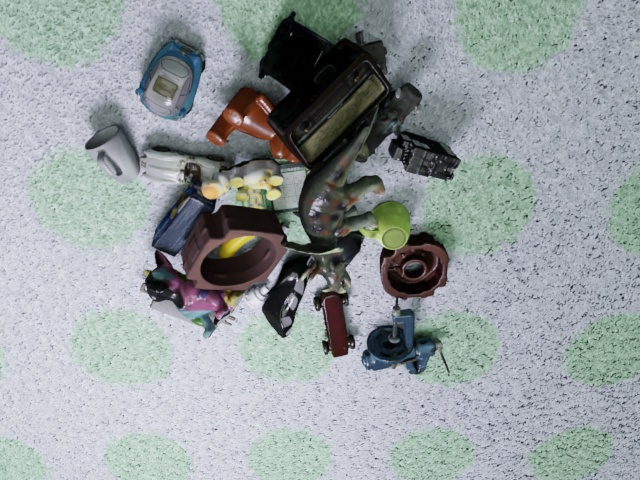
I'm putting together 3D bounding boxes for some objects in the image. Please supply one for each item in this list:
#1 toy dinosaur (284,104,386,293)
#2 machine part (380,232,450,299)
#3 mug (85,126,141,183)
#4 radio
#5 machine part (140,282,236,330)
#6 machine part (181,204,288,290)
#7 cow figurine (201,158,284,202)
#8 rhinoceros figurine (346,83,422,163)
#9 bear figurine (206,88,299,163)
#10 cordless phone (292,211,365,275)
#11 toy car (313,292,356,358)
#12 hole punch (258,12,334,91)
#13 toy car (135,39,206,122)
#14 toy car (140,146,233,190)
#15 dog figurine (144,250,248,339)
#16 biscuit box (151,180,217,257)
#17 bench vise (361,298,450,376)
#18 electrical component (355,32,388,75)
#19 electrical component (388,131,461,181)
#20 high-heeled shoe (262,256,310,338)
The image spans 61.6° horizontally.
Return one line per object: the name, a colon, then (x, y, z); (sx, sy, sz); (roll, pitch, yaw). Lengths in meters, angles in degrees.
toy dinosaur: (0.019, -0.074, 1.073); (0.192, 0.131, 0.404); (-24, 136, -24)
machine part: (0.227, 0.064, 1.306); (0.179, 0.056, 0.179); (-1, 121, -1)
mug: (-0.425, -0.167, 1.123); (0.081, 0.110, 0.107); (-25, 131, 7)
radio: (0.016, -0.257, 1.019); (0.229, 0.073, 0.131); (-45, 145, 3)
machine part: (-0.327, 0.163, 1.329); (0.243, 0.079, 0.079); (23, 117, -15)
machine part: (-0.188, 0.019, 1.178); (0.201, 0.087, 0.201); (7, 134, -36)
cow figurine: (-0.163, -0.132, 1.119); (0.167, 0.098, 0.068); (-4, 138, -8)
rhinoceros figurine: (0.126, -0.242, 1.094); (0.073, 0.112, 0.190); (36, 121, -18)
bear figurine: (-0.110, -0.213, 1.097); (0.195, 0.132, 0.120); (40, 141, -18)
cordless phone: (-0.003, -0.003, 1.256); (0.184, 0.089, 0.146); (33, 114, -7)
toy car: (0.038, 0.214, 1.386); (0.089, 0.053, 0.201); (-14, 116, -6)
hole punch: (-0.039, -0.354, 1.047); (0.116, 0.092, 0.142); (40, 119, 13)
toy car: (-0.291, -0.301, 1.048); (0.109, 0.103, 0.161); (27, 117, -18)
toy car: (-0.287, -0.151, 1.160); (0.202, 0.056, 0.073); (8, 120, -7)
dog figurine: (-0.298, 0.106, 1.248); (0.219, 0.191, 0.108); (40, 124, 0)
biscuit box: (-0.302, -0.044, 1.188); (0.062, 0.059, 0.202); (28, 131, -26)
bench vise: (0.216, 0.256, 1.379); (0.224, 0.129, 0.240); (-3, 128, 2)
electrical component: (0.102, -0.369, 1.069); (0.063, 0.021, 0.093); (-14, 119, 5)
electrical component: (0.213, -0.178, 1.130); (0.134, 0.115, 0.058); (14, 115, -10)
high-heeled shoe: (-0.070, 0.144, 1.353); (0.145, 0.086, 0.248); (-39, 150, -24)
